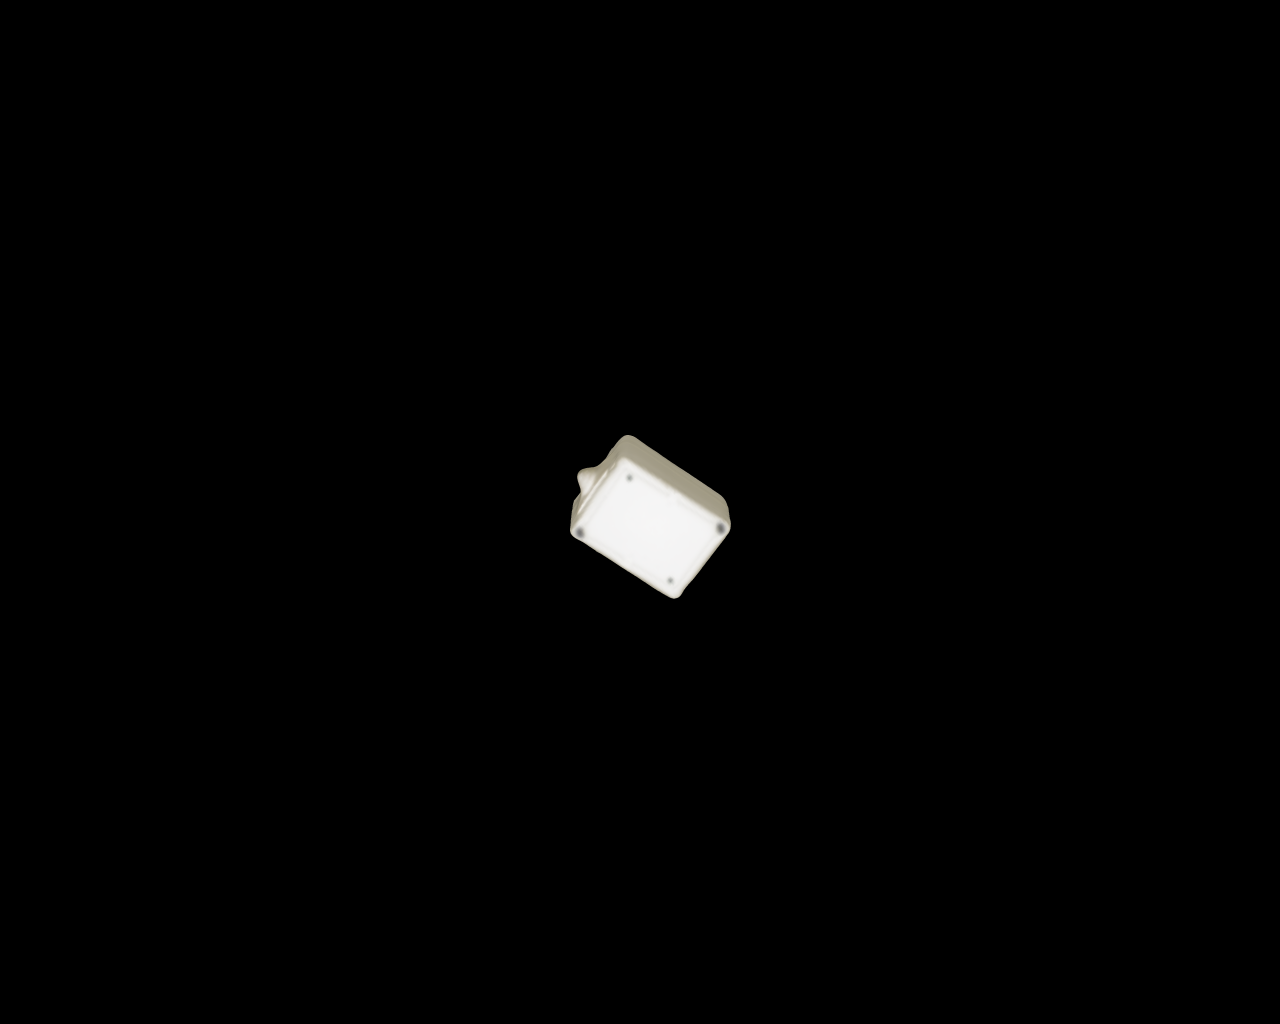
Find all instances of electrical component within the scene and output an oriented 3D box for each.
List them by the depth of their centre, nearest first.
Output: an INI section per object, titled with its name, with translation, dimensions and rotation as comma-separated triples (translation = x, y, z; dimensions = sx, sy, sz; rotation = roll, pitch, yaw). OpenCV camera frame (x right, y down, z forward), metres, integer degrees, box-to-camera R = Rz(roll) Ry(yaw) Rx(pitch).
[electrical component]
translation = 0.001, -0.003, 0.650
dimensions = 0.096, 0.061, 0.061
rotation = 33, 16, -11
